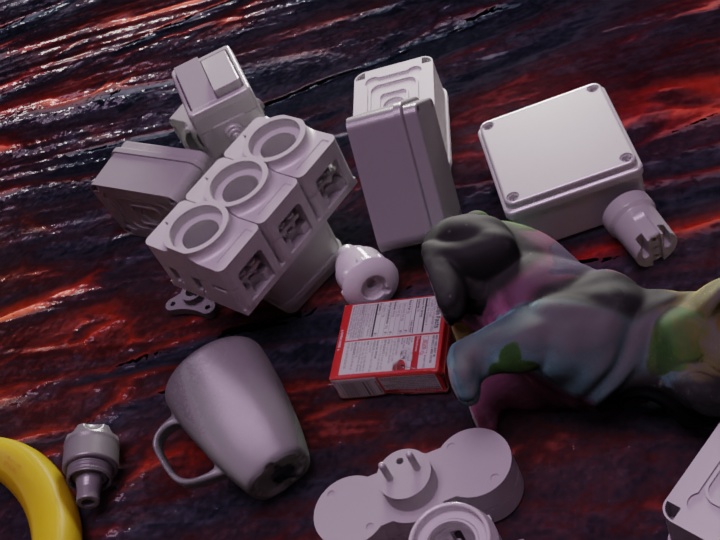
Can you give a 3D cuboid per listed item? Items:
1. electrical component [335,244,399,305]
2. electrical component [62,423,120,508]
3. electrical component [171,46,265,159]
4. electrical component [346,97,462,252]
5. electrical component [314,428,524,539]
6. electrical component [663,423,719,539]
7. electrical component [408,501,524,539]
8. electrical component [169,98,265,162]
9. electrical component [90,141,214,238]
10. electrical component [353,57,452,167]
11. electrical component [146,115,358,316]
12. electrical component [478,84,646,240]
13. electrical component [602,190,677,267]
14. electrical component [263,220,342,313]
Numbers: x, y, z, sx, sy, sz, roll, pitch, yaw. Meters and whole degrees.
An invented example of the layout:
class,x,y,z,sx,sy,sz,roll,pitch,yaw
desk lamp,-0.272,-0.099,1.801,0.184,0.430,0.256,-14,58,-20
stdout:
class,x,y,z,sx,sy,sz,roll,pitch,yaw
electrical component,0.000,0.000,0.872,0.048,0.048,0.062,-32,35,-5
electrical component,-0.208,0.153,0.830,0.043,0.043,0.062,-18,46,10
electrical component,-0.128,-0.154,0.985,0.062,0.061,0.096,-27,46,-1
electrical component,0.038,-0.078,0.864,0.057,0.113,0.078,-12,10,18
electrical component,0.034,0.142,0.704,0.138,0.073,0.052,-23,45,5
electrical component,0.239,0.131,0.629,0.078,0.057,0.113,26,64,39
electrical component,0.063,0.180,0.668,0.078,0.057,0.058,-14,46,13
electrical component,-0.136,-0.137,1.054,0.089,0.050,0.055,16,58,34
electrical component,-0.180,-0.071,0.995,0.113,0.078,0.057,11,58,32
electrical component,0.038,-0.128,0.959,0.078,0.057,0.113,-12,46,15
electrical component,-0.087,-0.049,0.859,0.089,0.061,0.150,19,60,37
electrical component,0.161,-0.083,0.861,0.109,0.056,0.108,-19,45,8
electrical component,0.210,-0.030,0.804,0.040,0.040,0.046,-28,51,0
electrical component,-0.079,-0.021,0.917,0.113,0.057,0.078,26,65,39
